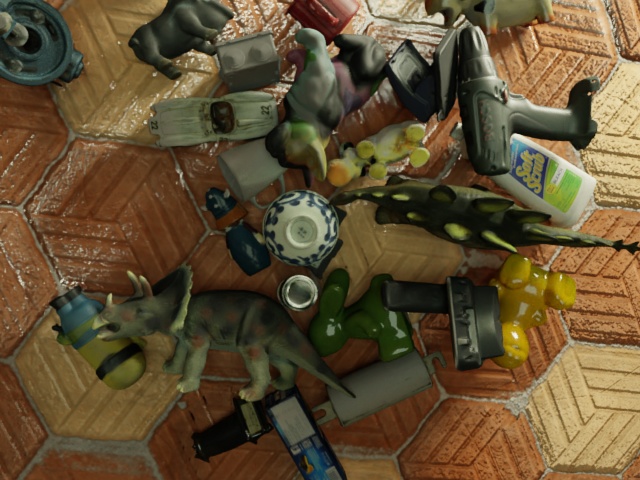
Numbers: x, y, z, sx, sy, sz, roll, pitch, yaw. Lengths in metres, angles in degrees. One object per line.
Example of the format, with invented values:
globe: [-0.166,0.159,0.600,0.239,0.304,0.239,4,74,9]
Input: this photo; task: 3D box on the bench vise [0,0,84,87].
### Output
bench vise: [-0.431,-0.291,0.718,0.223,0.241,0.129,40,88,-25]

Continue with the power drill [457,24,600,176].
power drill: [0.315,-0.215,0.826,0.207,0.086,0.231,0,91,-9]

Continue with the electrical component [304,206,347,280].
electrical component: [-0.002,-0.003,0.883,0.075,0.048,0.119,26,93,-8]

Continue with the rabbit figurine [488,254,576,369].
rabbit figurine: [0.309,0.125,0.878,0.122,0.162,0.173,22,72,-10]

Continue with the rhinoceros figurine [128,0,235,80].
rhinoceros figurine: [-0.201,-0.332,0.816,0.190,0.073,0.112,-40,88,2]

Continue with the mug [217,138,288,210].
mug: [-0.090,-0.110,0.846,0.107,0.081,0.109,-33,97,-13]

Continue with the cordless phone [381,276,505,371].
cordless phone: [0.181,0.125,0.824,0.184,0.089,0.146,6,72,-23]

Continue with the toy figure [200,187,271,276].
toy figure: [-0.135,-0.016,0.864,0.064,0.058,0.154,-30,94,-7]

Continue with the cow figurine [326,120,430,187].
cow figurine: [0.088,-0.142,0.862,0.167,0.098,0.068,-17,114,11]

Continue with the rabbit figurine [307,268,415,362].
rabbit figurine: [0.052,0.132,0.874,0.170,0.121,0.159,-20,104,12]

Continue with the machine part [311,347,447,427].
machine part: [0.099,0.246,0.910,0.243,0.079,0.079,-24,99,-2]

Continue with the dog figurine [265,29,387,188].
dog figurine: [0.012,-0.191,0.815,0.191,0.108,0.219,0,89,-19]

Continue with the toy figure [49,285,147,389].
toy figure: [-0.350,0.157,0.845,0.082,0.089,0.180,-34,101,6]

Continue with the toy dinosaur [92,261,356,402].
toy dinosaur: [-0.133,0.142,0.851,0.405,0.131,0.192,7,97,-9]

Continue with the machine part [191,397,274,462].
machine part: [-0.151,0.319,0.902,0.139,0.039,0.084,-33,70,4]

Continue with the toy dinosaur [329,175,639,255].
toy dinosaur: [0.248,-0.030,0.832,0.472,0.198,0.105,7,99,-5]

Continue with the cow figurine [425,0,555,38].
cow figurine: [0.262,-0.386,0.848,0.195,0.085,0.127,-11,104,-2]

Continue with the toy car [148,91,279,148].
toy car: [-0.165,-0.188,0.840,0.202,0.056,0.073,-7,98,-6]

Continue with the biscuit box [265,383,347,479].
biscuit box: [-0.022,0.346,0.916,0.059,0.063,0.202,-28,99,-3]

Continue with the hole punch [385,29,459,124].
hole punch: [0.164,-0.252,0.836,0.092,0.142,0.115,2,129,26]
